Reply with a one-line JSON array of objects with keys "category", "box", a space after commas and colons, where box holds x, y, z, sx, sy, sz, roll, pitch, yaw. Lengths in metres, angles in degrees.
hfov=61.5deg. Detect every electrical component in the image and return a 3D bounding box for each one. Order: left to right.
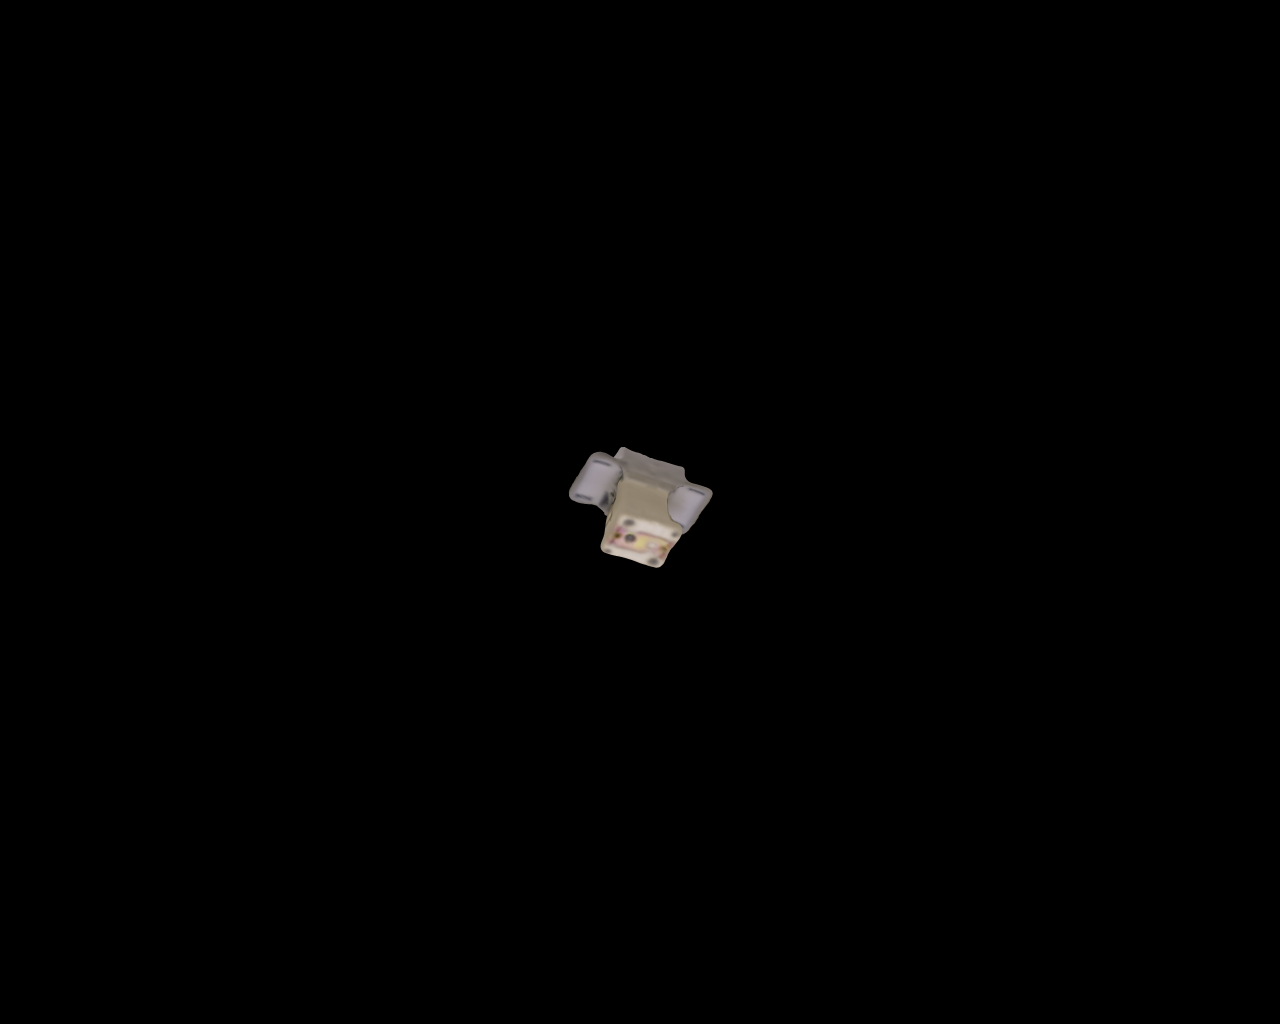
[{"category": "electrical component", "box": [0.001, -0.003, 0.650, 0.081, 0.064, 0.042, 17, -48, -16]}]
